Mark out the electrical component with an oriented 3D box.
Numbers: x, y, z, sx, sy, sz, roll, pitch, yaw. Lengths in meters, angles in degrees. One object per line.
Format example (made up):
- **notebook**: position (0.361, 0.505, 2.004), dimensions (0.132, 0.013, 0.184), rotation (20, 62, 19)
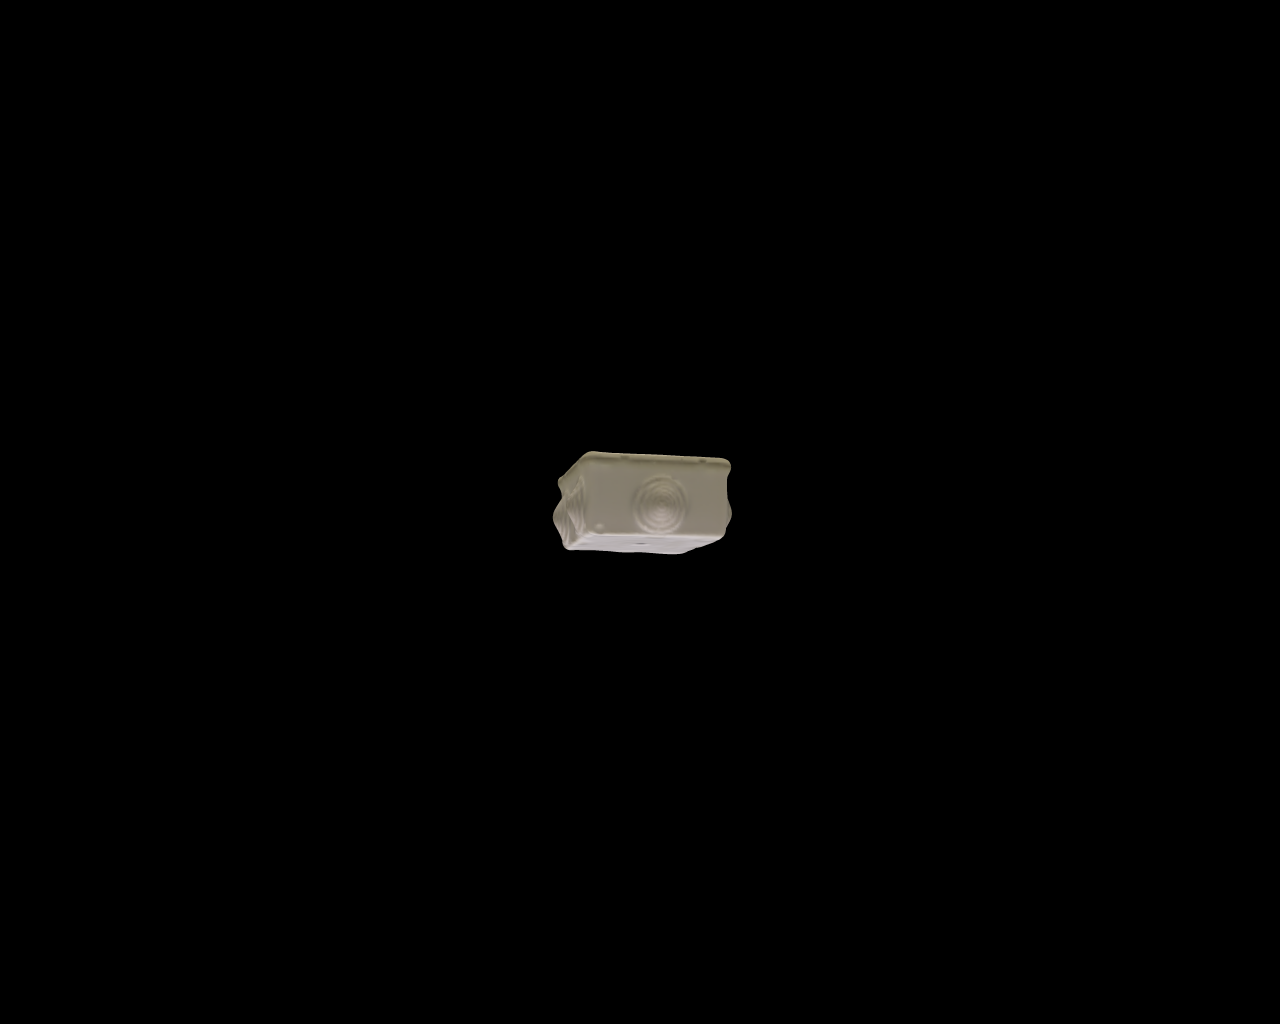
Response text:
- **electrical component**: position (0.001, -0.003, 0.650), dimensions (0.100, 0.048, 0.099), rotation (3, -10, -15)
